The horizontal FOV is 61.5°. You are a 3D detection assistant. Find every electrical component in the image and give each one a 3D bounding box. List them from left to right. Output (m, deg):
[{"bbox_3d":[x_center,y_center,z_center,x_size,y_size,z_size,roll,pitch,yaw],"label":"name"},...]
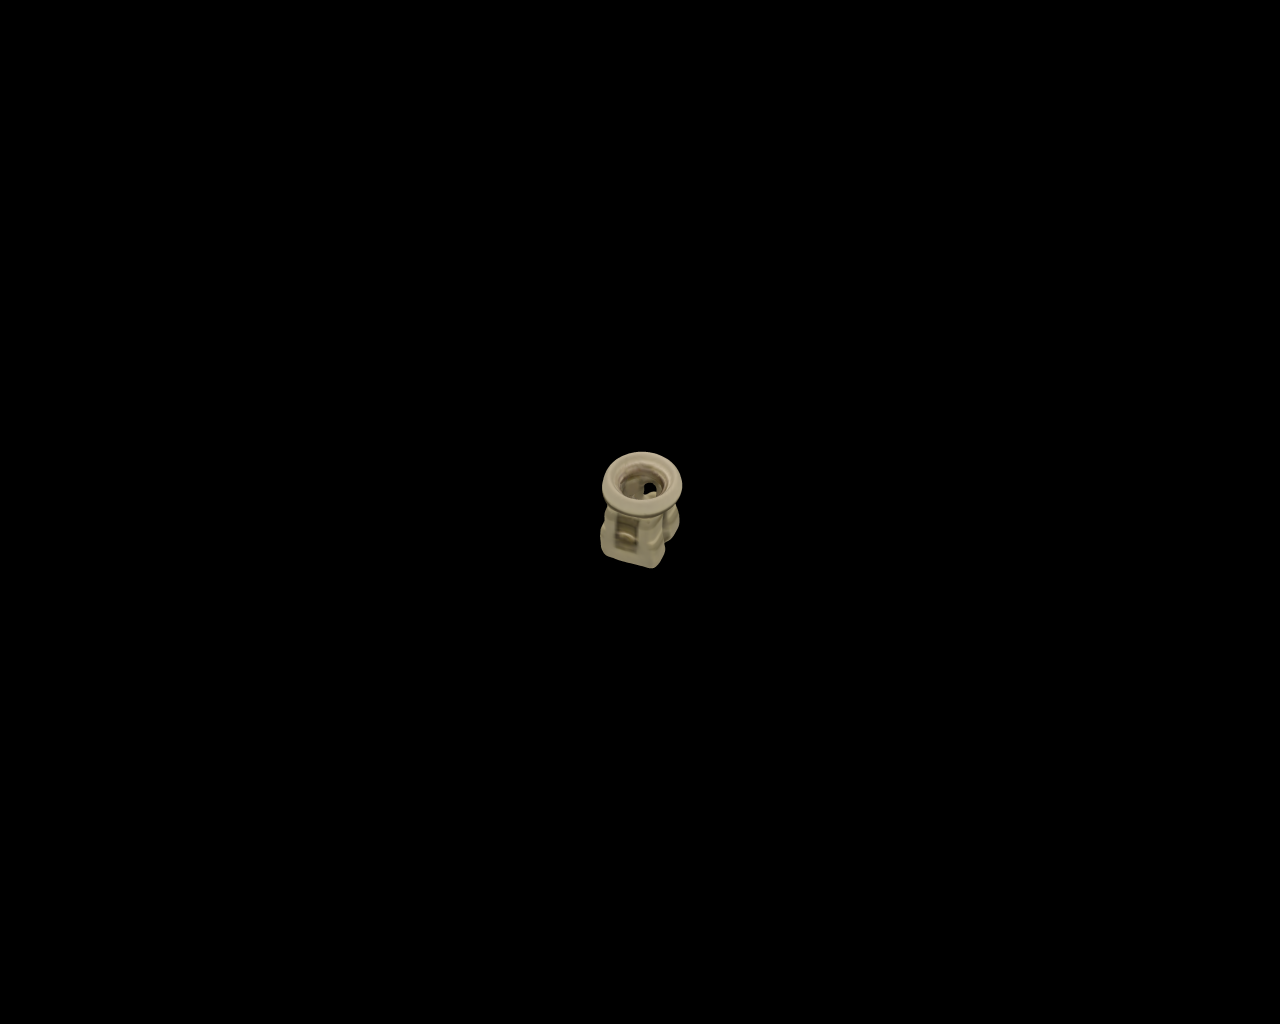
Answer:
[{"bbox_3d":[0.001,-0.003,0.650,0.048,0.055,0.066,15,47,15],"label":"electrical component"}]
